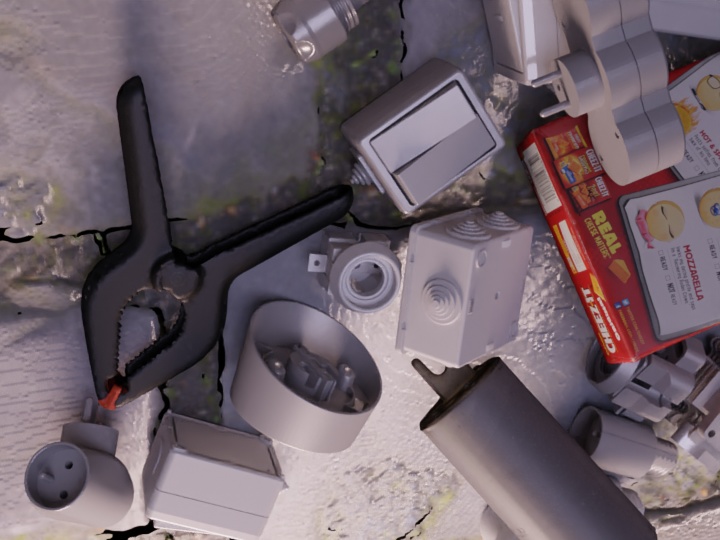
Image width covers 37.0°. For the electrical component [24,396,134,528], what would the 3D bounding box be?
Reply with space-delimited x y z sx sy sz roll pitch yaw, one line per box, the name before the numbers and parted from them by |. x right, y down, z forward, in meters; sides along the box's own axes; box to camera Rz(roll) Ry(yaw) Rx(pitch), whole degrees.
electrical component | -0.181 0.124 0.707 0.044 0.077 0.079 0 69 11

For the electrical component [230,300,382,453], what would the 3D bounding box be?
electrical component | -0.035 0.072 0.709 0.099 0.099 0.064 18 109 -19

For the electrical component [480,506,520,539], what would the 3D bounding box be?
electrical component | 0.120 0.204 0.813 0.045 0.055 0.045 -4 108 -12

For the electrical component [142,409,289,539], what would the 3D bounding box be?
electrical component | -0.097 0.145 0.735 0.096 0.061 0.061 19 102 -19

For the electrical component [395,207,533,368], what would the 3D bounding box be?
electrical component | 0.072 0.011 0.715 0.100 0.048 0.099 -17 119 -53

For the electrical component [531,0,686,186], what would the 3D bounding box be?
electrical component | 0.138 -0.114 0.639 0.074 0.052 0.138 -22 108 -6

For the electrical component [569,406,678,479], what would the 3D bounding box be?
electrical component | 0.204 0.135 0.817 0.081 0.043 0.043 20 102 -19

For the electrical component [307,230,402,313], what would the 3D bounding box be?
electrical component | 0.000 0.000 0.714 0.066 0.055 0.048 4 107 -15

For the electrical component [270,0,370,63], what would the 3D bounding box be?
electrical component | -0.020 -0.159 0.662 0.062 0.043 0.043 -34 113 -2

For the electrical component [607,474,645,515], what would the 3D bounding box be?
electrical component | 0.181 0.177 0.825 0.081 0.043 0.043 16 104 -18

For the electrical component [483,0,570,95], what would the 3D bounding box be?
electrical component | 0.114 -0.157 0.686 0.061 0.061 0.096 -11 111 -10

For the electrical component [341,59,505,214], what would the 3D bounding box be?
electrical component | 0.035 -0.082 0.692 0.096 0.061 0.061 -35 113 0

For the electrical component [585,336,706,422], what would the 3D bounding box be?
electrical component | 0.203 0.071 0.786 0.057 0.058 0.078 25 127 -16

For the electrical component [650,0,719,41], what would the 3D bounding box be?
electrical component | 0.206 -0.194 0.704 0.083 0.047 0.075 4 107 -15
